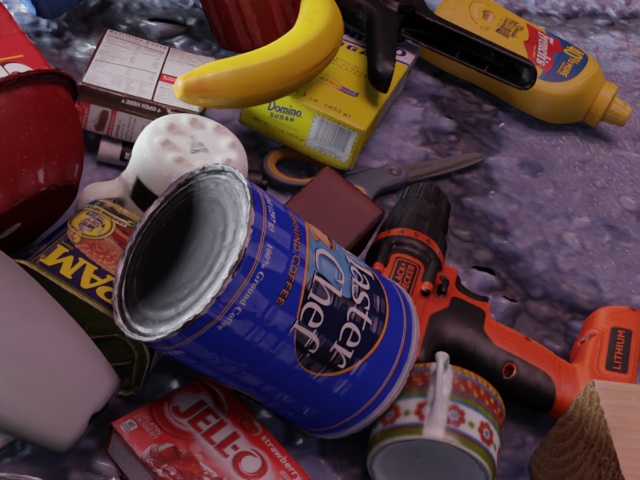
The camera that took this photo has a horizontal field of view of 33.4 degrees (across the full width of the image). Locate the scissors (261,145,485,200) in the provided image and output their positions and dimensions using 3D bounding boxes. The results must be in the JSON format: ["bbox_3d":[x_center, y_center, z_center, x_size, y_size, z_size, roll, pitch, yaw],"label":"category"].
[{"bbox_3d":[0.036,-0.057,0.816,0.096,0.016,0.201,41,45,20],"label":"scissors"}]

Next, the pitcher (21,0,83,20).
[{"bbox_3d":[-0.142,-0.273,0.820,0.242,0.145,0.149,-40,28,-11],"label":"pitcher"}]

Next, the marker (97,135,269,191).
[{"bbox_3d":[-0.096,-0.051,0.753,0.121,0.020,0.020,13,43,-11],"label":"marker"}]

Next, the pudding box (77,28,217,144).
[{"bbox_3d":[-0.125,-0.108,0.771,0.090,0.039,0.113,14,28,-8],"label":"pudding box"}]

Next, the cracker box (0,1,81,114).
[{"bbox_3d":[-0.282,-0.116,0.702,0.163,0.072,0.214,-20,57,-36],"label":"cracker box"}]

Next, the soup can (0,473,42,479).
[{"bbox_3d":[-0.145,0.165,0.473,0.068,0.069,0.102,14,43,-9],"label":"soup can"}]

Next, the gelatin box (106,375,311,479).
[{"bbox_3d":[-0.062,0.121,0.581,0.073,0.030,0.089,-24,59,-39],"label":"gelatin box"}]

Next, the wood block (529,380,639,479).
[{"bbox_3d":[0.242,0.153,0.631,0.205,0.090,0.091,8,44,-16],"label":"wood block"}]

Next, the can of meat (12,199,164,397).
[{"bbox_3d":[-0.123,0.030,0.630,0.102,0.057,0.083,30,40,9],"label":"can of meat"}]

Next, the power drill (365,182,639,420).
[{"bbox_3d":[0.116,0.049,0.711,0.187,0.057,0.184,21,46,3],"label":"power drill"}]

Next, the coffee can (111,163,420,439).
[{"bbox_3d":[-0.027,0.037,0.584,0.140,0.103,0.103,35,31,-37],"label":"coffee can"}]

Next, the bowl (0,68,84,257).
[{"bbox_3d":[-0.189,-0.025,0.597,0.161,0.162,0.055,-33,83,-42],"label":"bowl"}]

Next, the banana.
[{"bbox_3d":[-0.029,-0.135,0.761,0.070,0.037,0.197,22,41,12],"label":"banana"}]

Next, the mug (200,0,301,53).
[{"bbox_3d":[-0.062,-0.212,0.869,0.093,0.081,0.117,-23,42,-4],"label":"mug"}]

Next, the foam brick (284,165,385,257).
[{"bbox_3d":[-0.005,0.001,0.700,0.051,0.053,0.078,39,54,9],"label":"foam brick"}]

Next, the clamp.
[{"bbox_3d":[0.055,-0.177,0.862,0.164,0.036,0.210,-12,45,-41],"label":"clamp"}]

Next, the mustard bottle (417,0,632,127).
[{"bbox_3d":[0.187,-0.153,0.945,0.192,0.058,0.096,30,42,8],"label":"mustard bottle"}]

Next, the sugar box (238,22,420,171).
[{"bbox_3d":[0.012,-0.125,0.840,0.093,0.048,0.176,25,37,4],"label":"sugar box"}]
